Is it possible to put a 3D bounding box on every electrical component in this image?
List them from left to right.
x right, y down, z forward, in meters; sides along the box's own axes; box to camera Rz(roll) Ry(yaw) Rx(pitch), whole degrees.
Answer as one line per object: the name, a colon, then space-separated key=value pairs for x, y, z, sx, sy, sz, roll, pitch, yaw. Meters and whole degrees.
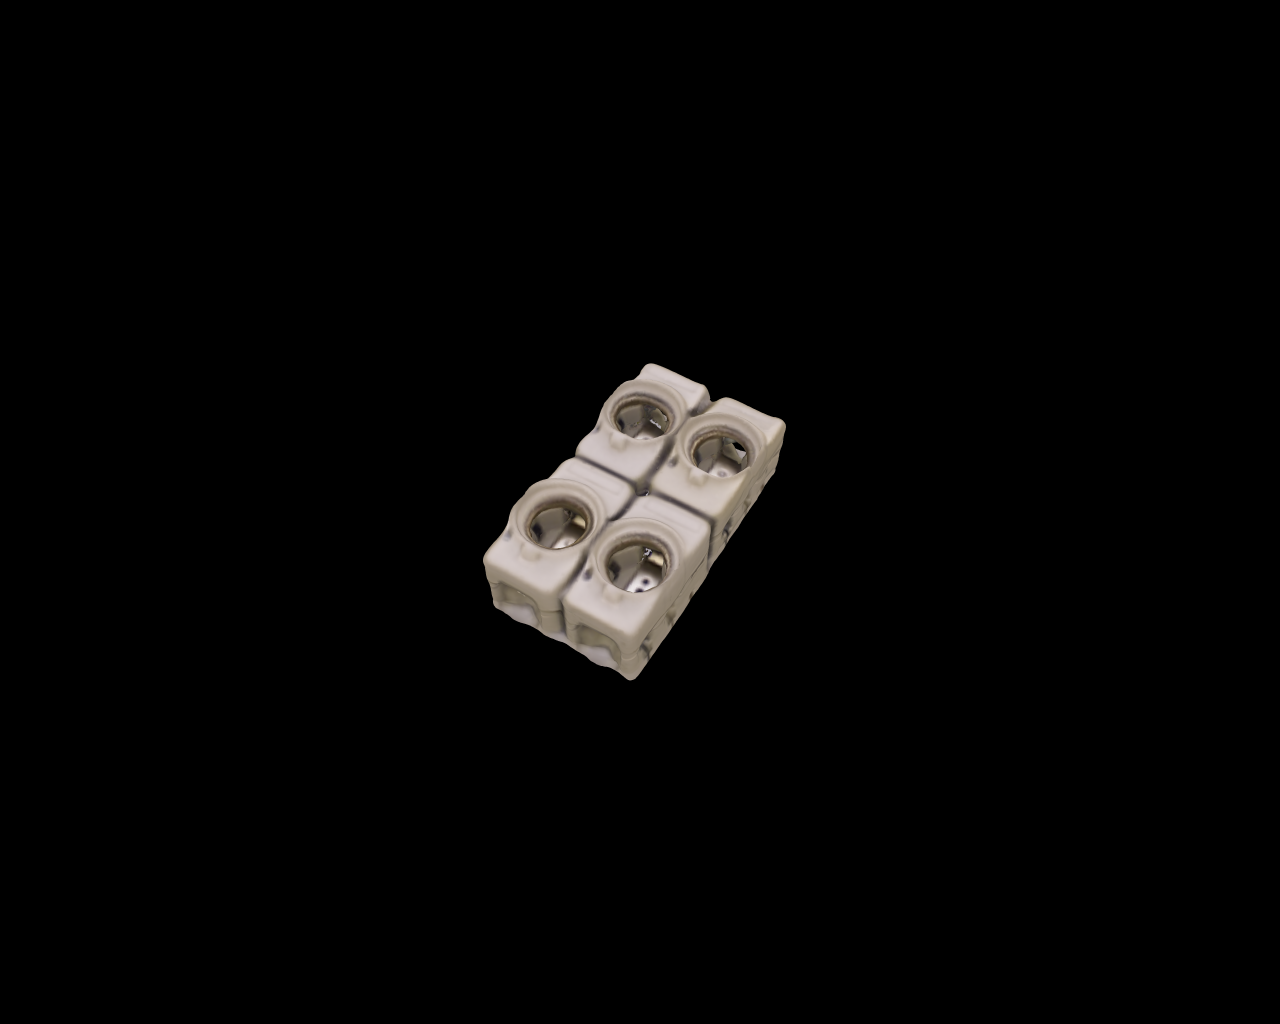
electrical component: x=0.001 y=-0.003 z=0.650 sx=0.105 sy=0.186 sz=0.060 roll=27 pitch=-32 yaw=18
